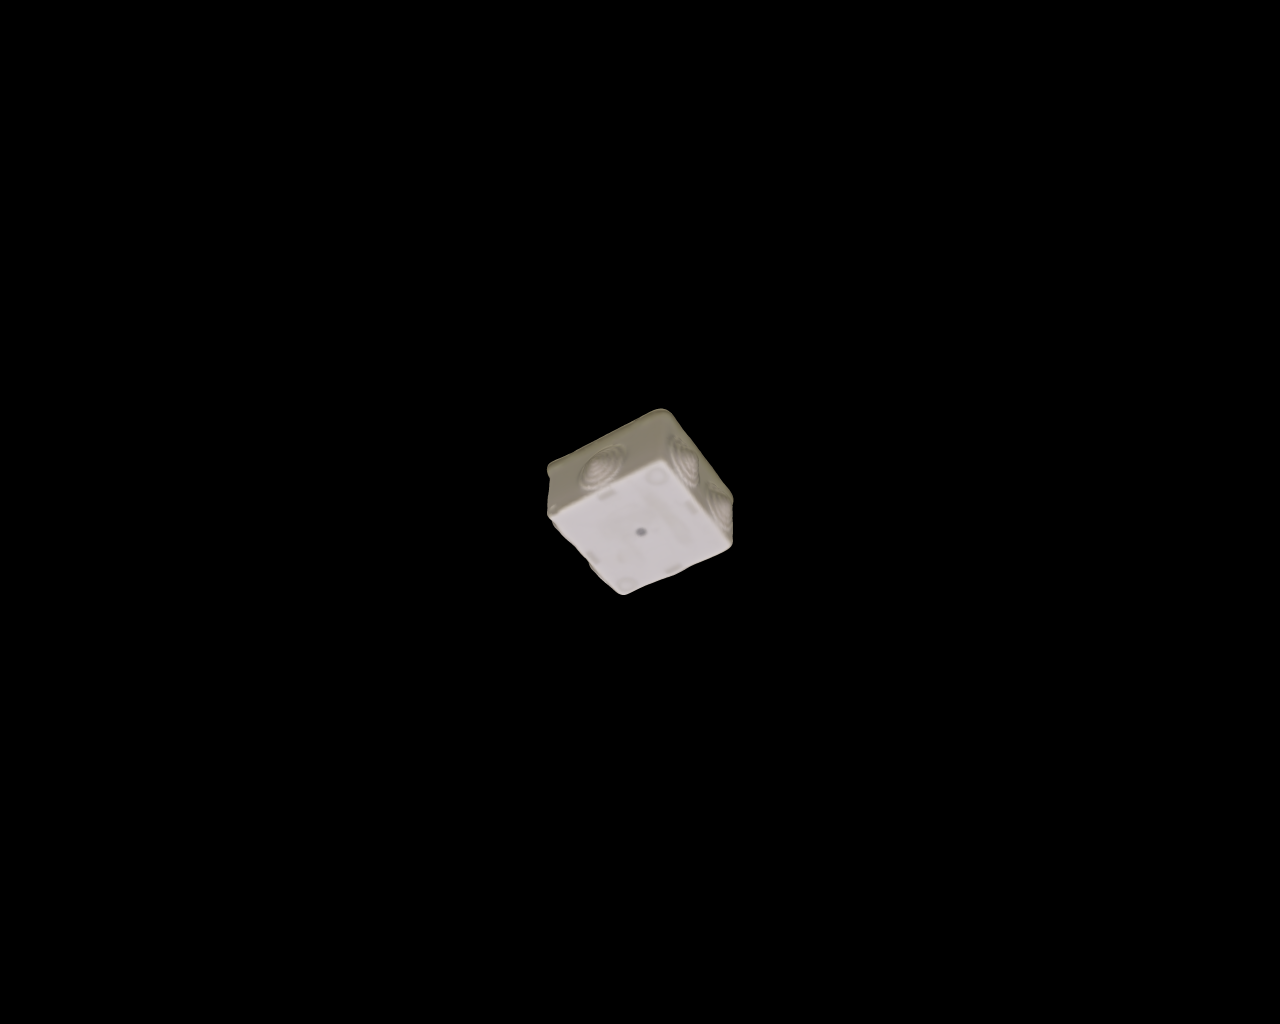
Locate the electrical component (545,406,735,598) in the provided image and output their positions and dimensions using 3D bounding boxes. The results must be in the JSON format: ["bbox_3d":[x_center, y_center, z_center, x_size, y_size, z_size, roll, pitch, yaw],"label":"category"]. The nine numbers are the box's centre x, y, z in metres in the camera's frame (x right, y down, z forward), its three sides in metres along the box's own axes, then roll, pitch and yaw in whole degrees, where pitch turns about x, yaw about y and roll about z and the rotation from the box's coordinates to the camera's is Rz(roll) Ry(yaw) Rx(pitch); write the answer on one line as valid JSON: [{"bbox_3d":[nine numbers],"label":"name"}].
[{"bbox_3d":[0.001,-0.003,0.650,0.099,0.048,0.099,-25,-54,20],"label":"electrical component"}]
